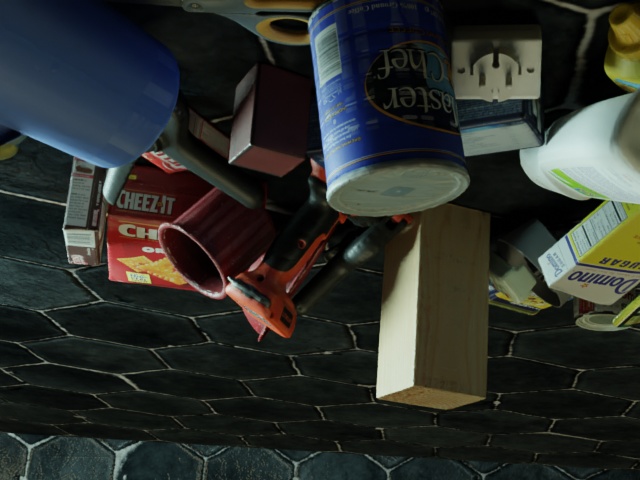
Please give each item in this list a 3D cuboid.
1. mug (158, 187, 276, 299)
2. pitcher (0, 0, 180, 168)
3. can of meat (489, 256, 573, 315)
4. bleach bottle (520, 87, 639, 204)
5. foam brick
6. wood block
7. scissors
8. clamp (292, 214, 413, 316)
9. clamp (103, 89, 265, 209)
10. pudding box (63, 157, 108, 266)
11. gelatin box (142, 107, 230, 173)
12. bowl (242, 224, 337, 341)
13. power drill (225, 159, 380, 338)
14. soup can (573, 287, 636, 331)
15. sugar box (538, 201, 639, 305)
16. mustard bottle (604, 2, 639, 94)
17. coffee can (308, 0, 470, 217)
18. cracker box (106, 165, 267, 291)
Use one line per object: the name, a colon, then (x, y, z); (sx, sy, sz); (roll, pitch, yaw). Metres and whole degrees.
mug: (-0.103, 0.000, 1.054); (0.093, 0.081, 0.117); (51, 152, -8)
pitcher: (-0.224, -0.134, 0.748); (0.149, 0.145, 0.242); (-16, 150, 36)
can of meat: (0.255, 0.047, 1.287); (0.102, 0.057, 0.084); (16, 156, -27)
bleach bottle: (0.222, -0.070, 0.860); (0.102, 0.068, 0.251); (31, 175, -14)
foam brick: (-0.043, -0.102, 0.911); (0.051, 0.078, 0.053); (12, 161, -23)
wood block: (0.125, 0.072, 1.160); (0.090, 0.206, 0.091); (12, 159, -19)
scissors: (-0.080, -0.173, 0.812); (0.202, 0.016, 0.096); (-1, 159, 17)
clamp: (0.033, 0.019, 1.180); (0.039, 0.120, 0.172); (38, 137, -9)
clamp: (-0.141, -0.093, 0.944); (0.165, 0.036, 0.210); (5, 145, 13)
pudding box: (-0.246, -0.032, 1.132); (0.039, 0.090, 0.114); (6, 160, -10)
gelatin box: (-0.139, -0.096, 1.017); (0.073, 0.030, 0.089); (-7, 156, 28)
bowl: (-0.046, 0.035, 1.225); (0.055, 0.162, 0.162); (34, 159, 2)
power drill: (-0.007, 0.001, 1.048); (0.057, 0.187, 0.184); (30, 172, 21)
soup can: (0.318, 0.044, 1.195); (0.068, 0.102, 0.068); (4, 160, 1)
sugar box: (0.309, -0.007, 1.046); (0.093, 0.048, 0.176); (17, 131, -30)
mustard bottle: (0.269, -0.125, 0.797); (0.191, 0.058, 0.096); (25, 173, -43)
coffee can: (0.049, -0.099, 0.778); (0.103, 0.140, 0.103); (-6, 164, -2)
cracker box: (-0.156, -0.006, 1.208); (0.164, 0.072, 0.214); (7, 159, -8)
